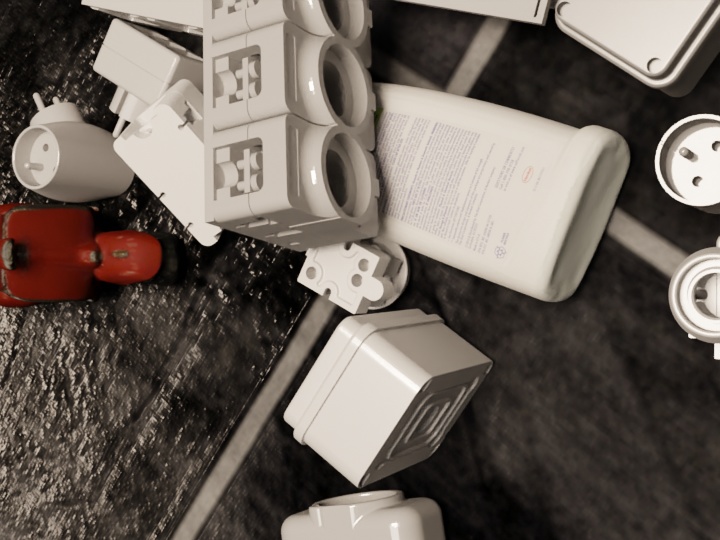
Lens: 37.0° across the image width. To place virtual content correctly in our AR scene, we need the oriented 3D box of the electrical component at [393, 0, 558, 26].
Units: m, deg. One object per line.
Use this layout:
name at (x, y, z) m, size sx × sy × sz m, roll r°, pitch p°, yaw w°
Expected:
electrical component at (0.064, -0.186, 0.618) m, size 0.121 × 0.063 × 0.078 m, roll 17°, pitch 97°, yaw 28°

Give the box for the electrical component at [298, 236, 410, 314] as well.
electrical component at (0.000, 0.000, 0.654) m, size 0.066 × 0.055 × 0.048 m, roll 29°, pitch 103°, yaw 26°

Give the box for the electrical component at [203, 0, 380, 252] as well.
electrical component at (-0.034, -0.094, 0.590) m, size 0.062 × 0.089 × 0.150 m, roll -9°, pitch 76°, yaw 30°

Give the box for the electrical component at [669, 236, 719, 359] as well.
electrical component at (0.187, 0.013, 0.552) m, size 0.048 × 0.055 × 0.066 m, roll 0°, pitch 89°, yaw 29°

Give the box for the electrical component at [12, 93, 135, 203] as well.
electrical component at (-0.207, -0.091, 0.757) m, size 0.043 × 0.077 × 0.079 m, roll -34°, pitch 74°, yaw 24°

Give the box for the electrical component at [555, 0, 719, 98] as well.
electrical component at (0.166, -0.157, 0.565) m, size 0.078 × 0.057 × 0.113 m, roll 40°, pitch 107°, yaw 23°

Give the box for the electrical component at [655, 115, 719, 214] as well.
electrical component at (0.180, -0.050, 0.542) m, size 0.043 × 0.081 × 0.043 m, roll -1°, pitch 88°, yaw 28°

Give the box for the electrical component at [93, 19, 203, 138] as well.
electrical component at (-0.148, -0.121, 0.742) m, size 0.066 × 0.047 × 0.076 m, roll 33°, pitch 104°, yaw 25°

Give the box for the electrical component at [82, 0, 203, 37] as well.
electrical component at (-0.099, -0.200, 0.708) m, size 0.150 × 0.062 × 0.089 m, roll 17°, pitch 97°, yaw 28°

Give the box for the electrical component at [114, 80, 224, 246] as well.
electrical component at (-0.105, -0.071, 0.697) m, size 0.050 × 0.055 × 0.089 m, roll -33°, pitch 109°, yaw 23°

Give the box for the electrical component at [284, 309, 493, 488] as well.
electrical component at (0.018, 0.068, 0.611) m, size 0.057 × 0.113 × 0.078 m, roll 37°, pitch 106°, yaw 21°

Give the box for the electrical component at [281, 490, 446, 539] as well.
electrical component at (0.003, 0.167, 0.650) m, size 0.095 × 0.054 × 0.059 m, roll -11°, pitch 84°, yaw 28°
